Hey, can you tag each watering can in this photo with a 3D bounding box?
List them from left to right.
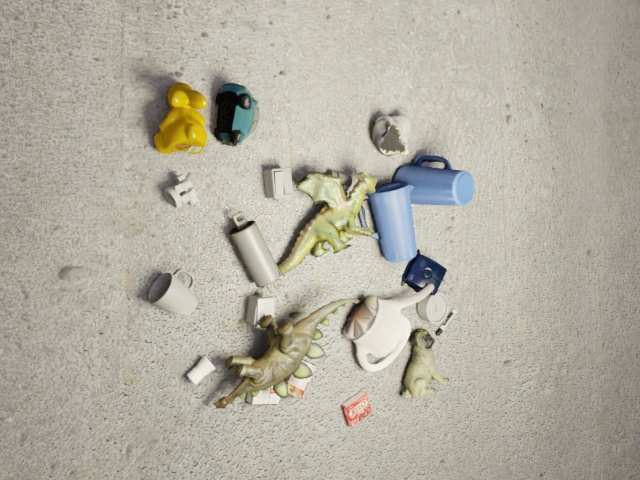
[{"bbox_3d":[0.211,0.245,1.620,0.222,0.104,0.350,37,80,-28],"label":"watering can"}]

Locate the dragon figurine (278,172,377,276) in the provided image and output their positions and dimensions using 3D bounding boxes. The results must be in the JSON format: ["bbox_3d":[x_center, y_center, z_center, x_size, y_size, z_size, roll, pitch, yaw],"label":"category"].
[{"bbox_3d":[0.004,-0.074,1.477,0.413,0.122,0.241,-25,101,-17],"label":"dragon figurine"}]

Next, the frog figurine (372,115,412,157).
[{"bbox_3d":[0.232,-0.346,1.653,0.136,0.121,0.163,39,35,-20],"label":"frog figurine"}]
